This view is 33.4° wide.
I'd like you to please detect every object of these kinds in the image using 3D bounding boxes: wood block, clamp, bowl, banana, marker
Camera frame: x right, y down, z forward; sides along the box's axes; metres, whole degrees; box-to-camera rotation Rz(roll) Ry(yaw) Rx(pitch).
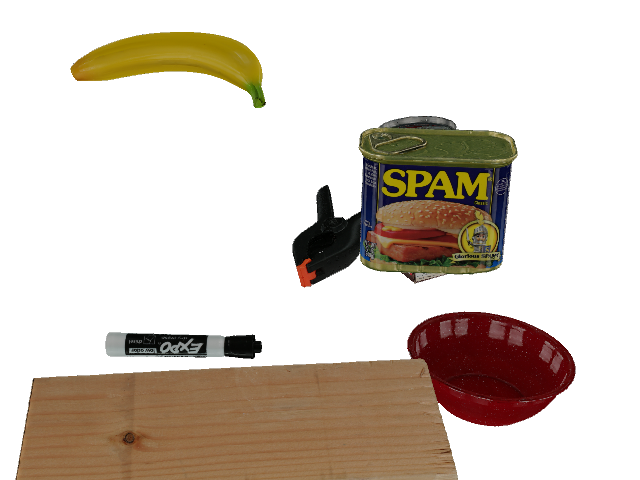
[{"bbox_3d":[-0.043,0.125,0.549,0.206,0.090,0.091,-2,36,-5],"label":"wood block"},{"bbox_3d":[0.029,-0.010,1.204,0.120,0.039,0.171,-5,37,27],"label":"clamp"},{"bbox_3d":[0.162,0.131,1.036,0.162,0.055,0.162,4,26,-2],"label":"bowl"},{"bbox_3d":[-0.134,-0.166,0.989,0.198,0.037,0.069,9,45,18],"label":"banana"},{"bbox_3d":[-0.106,0.082,0.833,0.121,0.020,0.020,1,0,3],"label":"marker"}]

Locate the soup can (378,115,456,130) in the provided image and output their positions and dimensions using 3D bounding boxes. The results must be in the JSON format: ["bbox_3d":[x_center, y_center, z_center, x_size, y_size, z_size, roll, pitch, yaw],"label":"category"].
[{"bbox_3d":[0.087,-0.050,0.930,0.068,0.102,0.068,-5,23,2],"label":"soup can"}]

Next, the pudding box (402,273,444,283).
[{"bbox_3d":[0.167,0.020,1.603,0.113,0.039,0.090,-16,26,-20],"label":"pudding box"}]

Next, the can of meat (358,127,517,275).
[{"bbox_3d":[0.075,-0.026,0.710,0.102,0.084,0.057,2,25,3],"label":"can of meat"}]
